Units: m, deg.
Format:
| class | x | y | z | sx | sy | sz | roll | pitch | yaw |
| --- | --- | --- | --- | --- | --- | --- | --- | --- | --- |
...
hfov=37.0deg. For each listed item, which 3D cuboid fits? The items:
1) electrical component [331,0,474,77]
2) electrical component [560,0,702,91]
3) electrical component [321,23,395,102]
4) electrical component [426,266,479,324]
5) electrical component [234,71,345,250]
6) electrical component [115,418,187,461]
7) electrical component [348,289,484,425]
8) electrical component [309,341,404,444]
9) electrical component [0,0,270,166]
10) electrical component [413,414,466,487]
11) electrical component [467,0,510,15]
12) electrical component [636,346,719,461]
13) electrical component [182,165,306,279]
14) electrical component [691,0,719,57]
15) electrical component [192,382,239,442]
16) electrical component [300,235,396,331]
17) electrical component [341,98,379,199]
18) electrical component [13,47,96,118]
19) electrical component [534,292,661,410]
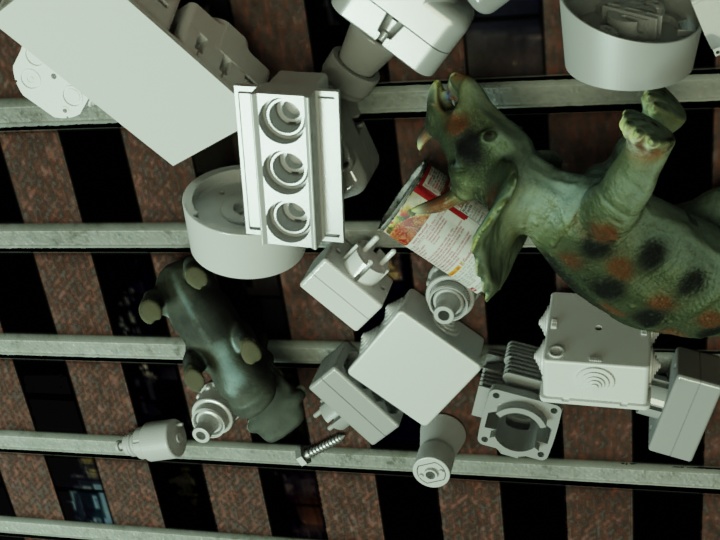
| class | x | y | z | sx | sy | sz | roll | pitch | yaw |
| --- | --- | --- | --- | --- | --- | --- | --- | --- | --- |
| electrical component | 0.036 | -0.200 | 0.807 | 0.095 | 0.053 | 0.059 | 36 | 122 | -6 |
| electrical component | 0.190 | -0.169 | 0.758 | 0.099 | 0.099 | 0.064 | 4 | 126 | 14 |
| electrical component | 0.000 | -0.165 | 0.842 | 0.045 | 0.045 | 0.055 | 34 | 122 | -5 |
| electrical component | 0.077 | 0.023 | 0.917 | 0.048 | 0.062 | 0.048 | 7 | 120 | 12 |
| electrical component | -0.049 | -0.085 | 0.818 | 0.079 | 0.063 | 0.121 | 6 | 120 | 13 |
| electrical component | -0.214 | 0.175 | 1.099 | 0.078 | 0.040 | 0.040 | -11 | 115 | 21 |
| electrical component | 0.052 | 0.076 | 0.962 | 0.100 | 0.048 | 0.099 | 35 | 122 | -6 |
| electrical component | -0.012 | 0.125 | 1.009 | 0.083 | 0.047 | 0.076 | 43 | 121 | -10 |
| electrical component | -0.172 | -0.176 | 0.839 | 0.105 | 0.060 | 0.186 | -22 | 133 | 36 |
| electrical component | 0.072 | 0.170 | 1.000 | 0.044 | 0.065 | 0.044 | 7 | 120 | 12 |
| electrical component | 0.082 | -0.236 | 0.774 | 0.059 | 0.053 | 0.095 | -33 | 106 | 29 |
| electrical component | 0.260 | 0.110 | 0.924 | 0.076 | 0.047 | 0.083 | 15 | 122 | 7 |
| electrical component | -0.094 | -0.036 | 0.909 | 0.108 | 0.108 | 0.060 | 11 | 127 | 10 |
| electrical component | 0.245 | -0.195 | 0.694 | 0.062 | 0.150 | 0.089 | -21 | 111 | 24 |
| electrical component | -0.144 | 0.142 | 1.048 | 0.048 | 0.062 | 0.048 | 7 | 120 | 12 |
| electrical component | 0.000 | 0.000 | 0.935 | 0.066 | 0.047 | 0.076 | 40 | 121 | -8 |
| electrical component | -0.028 | -0.106 | 0.876 | 0.054 | 0.059 | 0.095 | -16 | 113 | 23 |
| electrical component | -0.246 | -0.171 | 0.905 | 0.080 | 0.051 | 0.080 | 7 | 120 | 12 |
| electrical component | 0.196 | 0.064 | 0.887 | 0.100 | 0.099 | 0.048 | 3 | 132 | 14 |
